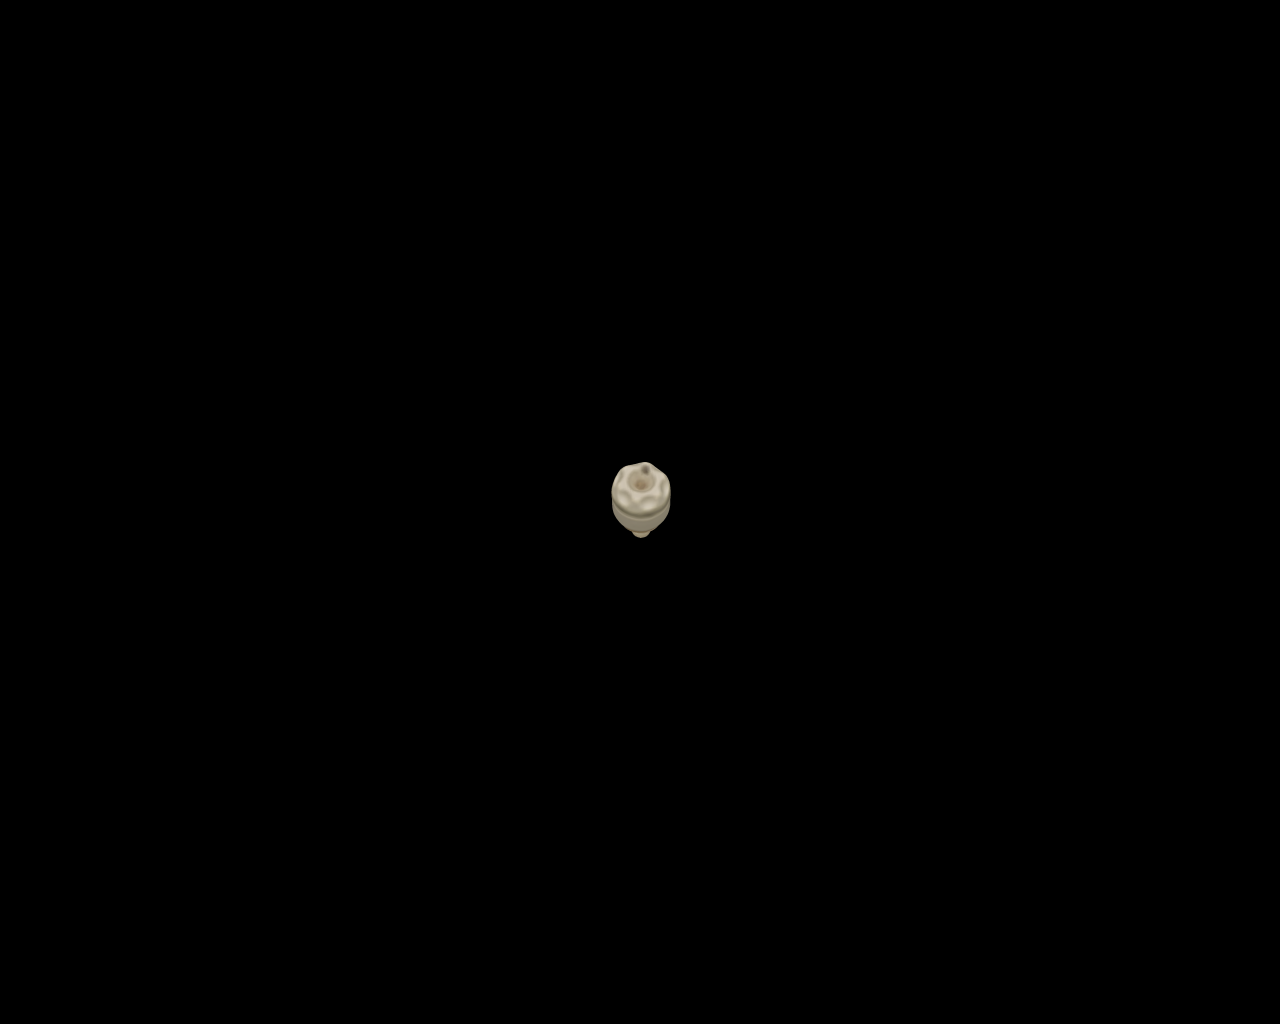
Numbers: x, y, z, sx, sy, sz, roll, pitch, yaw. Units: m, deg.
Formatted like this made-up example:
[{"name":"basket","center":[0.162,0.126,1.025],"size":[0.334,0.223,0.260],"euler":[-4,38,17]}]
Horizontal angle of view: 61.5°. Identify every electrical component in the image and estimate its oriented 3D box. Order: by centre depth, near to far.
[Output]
[{"name":"electrical component","center":[0.001,-0.003,0.650],"size":[0.035,0.035,0.061],"euler":[0,-32,0]}]
